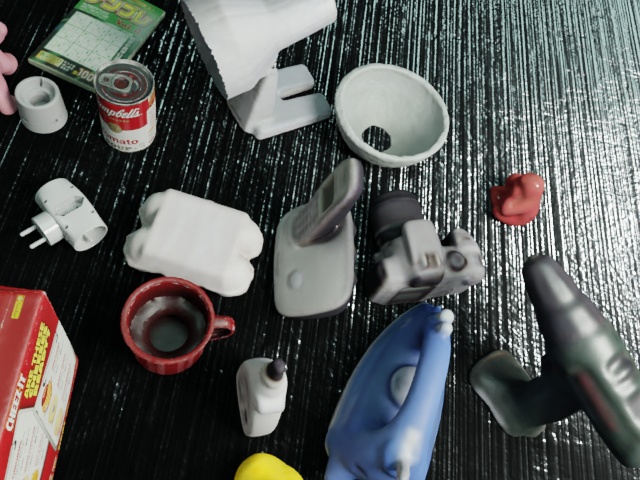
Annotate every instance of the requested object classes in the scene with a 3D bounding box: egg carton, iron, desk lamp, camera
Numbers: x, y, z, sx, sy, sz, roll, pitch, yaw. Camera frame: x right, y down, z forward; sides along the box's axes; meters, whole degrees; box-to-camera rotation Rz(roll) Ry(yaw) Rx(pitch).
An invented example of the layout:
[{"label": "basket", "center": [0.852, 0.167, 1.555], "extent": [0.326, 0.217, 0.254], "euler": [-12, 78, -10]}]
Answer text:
[{"label": "egg carton", "center": [-0.145, 0.004, 0.673], "extent": [0.150, 0.069, 0.107], "euler": [17, 62, -7]}, {"label": "iron", "center": [0.101, 0.156, 0.626], "extent": [0.118, 0.141, 0.258], "euler": [26, 61, -2]}, {"label": "desk lamp", "center": [-0.070, -0.232, 0.726], "extent": [0.204, 0.213, 0.118], "euler": [-22, 72, -23]}, {"label": "camera", "center": [0.125, 0.002, 0.730], "extent": [0.143, 0.100, 0.137], "euler": [-5, 66, -17]}]

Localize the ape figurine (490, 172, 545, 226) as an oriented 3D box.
[{"label": "ape figurine", "center": [0.284, -0.064, 0.810], "extent": [0.078, 0.092, 0.076], "euler": [-38, 79, -27]}]

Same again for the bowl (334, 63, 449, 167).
[{"label": "bowl", "center": [0.093, -0.165, 0.817], "extent": [0.168, 0.074, 0.167], "euler": [6, 63, -12]}]

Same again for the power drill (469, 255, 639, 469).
[{"label": "power drill", "center": [0.257, 0.145, 0.635], "extent": [0.076, 0.208, 0.229], "euler": [-30, 75, -25]}]

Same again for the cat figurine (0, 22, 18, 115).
[{"label": "cat figurine", "center": [-0.411, -0.233, 0.688], "extent": [0.067, 0.117, 0.127], "euler": [-9, 68, -19]}]

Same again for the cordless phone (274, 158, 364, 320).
[{"label": "cordless phone", "center": [0.006, 0.002, 0.649], "extent": [0.094, 0.185, 0.147], "euler": [3, 64, -13]}]

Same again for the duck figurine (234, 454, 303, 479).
[{"label": "duck figurine", "center": [-0.042, 0.261, 0.568], "extent": [0.078, 0.086, 0.104], "euler": [-27, 74, -25]}]

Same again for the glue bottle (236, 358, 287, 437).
[{"label": "glue bottle", "center": [-0.054, 0.146, 0.570], "extent": [0.037, 0.173, 0.078], "euler": [-3, 66, -16]}]
